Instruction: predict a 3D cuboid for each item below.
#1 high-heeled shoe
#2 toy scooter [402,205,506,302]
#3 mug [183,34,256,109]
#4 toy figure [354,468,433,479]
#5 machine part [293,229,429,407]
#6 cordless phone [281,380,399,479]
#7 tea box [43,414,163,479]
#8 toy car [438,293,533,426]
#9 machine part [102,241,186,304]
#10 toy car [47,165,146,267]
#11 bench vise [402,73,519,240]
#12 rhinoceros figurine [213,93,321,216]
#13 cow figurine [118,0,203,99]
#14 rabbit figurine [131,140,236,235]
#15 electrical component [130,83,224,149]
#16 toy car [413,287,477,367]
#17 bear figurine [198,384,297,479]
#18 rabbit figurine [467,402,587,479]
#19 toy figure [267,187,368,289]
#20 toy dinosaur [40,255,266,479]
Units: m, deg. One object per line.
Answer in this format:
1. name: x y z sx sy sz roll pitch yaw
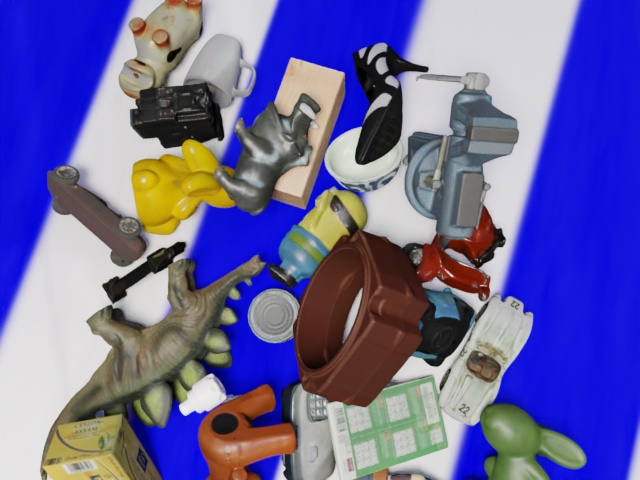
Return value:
1. high-heeled shoe: 0.067 -0.217 0.828 0.145 0.086 0.249 18 58 28
2. toy scooter: 0.214 0.019 0.793 0.135 0.075 0.184 37 61 23
3. mug: -0.158 -0.282 0.887 0.110 0.080 0.107 12 73 11
4. toy figure: 0.106 0.362 0.781 0.155 0.057 0.064 13 76 10
5. machine part: 0.044 0.103 0.732 0.087 0.202 0.201 22 117 -24
6. cordless phone: 0.034 0.276 0.793 0.184 0.089 0.146 0 81 -11
7. tea box: -0.299 0.329 0.757 0.098 0.169 0.068 -9 36 1
8. toy car: 0.247 0.176 0.801 0.073 0.056 0.201 30 85 7
9. machine part: -0.277 0.048 0.849 0.139 0.084 0.039 -32 103 6
10. toy car: -0.357 -0.041 0.859 0.202 0.089 0.053 39 48 10
11. bench vise: 0.174 -0.123 0.761 0.129 0.241 0.223 -11 107 -11
12. rhinoceros figurine: -0.070 -0.128 0.768 0.112 0.073 0.190 30 84 8
13. cow figurine: -0.265 -0.312 0.888 0.085 0.127 0.195 26 69 6
14. rabbit figurine: -0.200 -0.090 0.837 0.173 0.162 0.122 0 68 -14
15. electrical component: -0.230 -0.195 0.859 0.134 0.115 0.058 -7 77 2
16. toy car: 0.143 0.115 0.789 0.103 0.161 0.109 43 112 47
17. bear figurine: -0.108 0.322 0.756 0.132 0.120 0.195 -13 119 -22
18. rabbit figurine: 0.281 0.308 0.741 0.159 0.121 0.170 -8 90 -10
19. toy figure: -0.002 -0.002 0.834 0.089 0.082 0.180 40 78 -10
20. toy dinosaur: -0.263 0.180 0.810 0.471 0.105 0.198 -36 85 4
